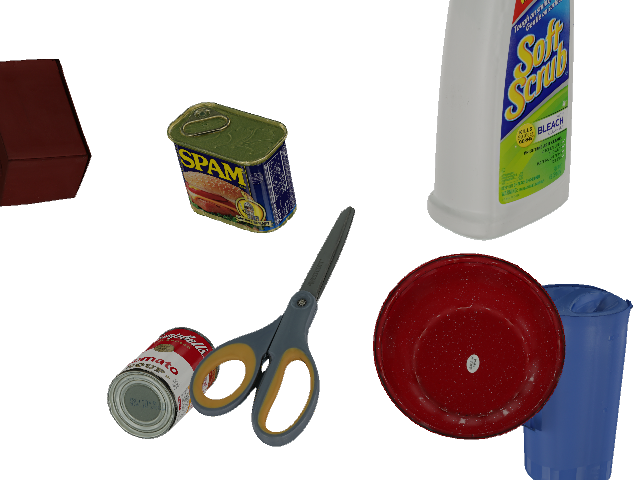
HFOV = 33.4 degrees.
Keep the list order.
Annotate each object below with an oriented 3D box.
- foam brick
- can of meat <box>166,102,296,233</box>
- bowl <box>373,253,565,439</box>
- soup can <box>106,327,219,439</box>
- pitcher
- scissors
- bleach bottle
[{"bbox_3d":[-0.185,-0.068,0.676,0.051,0.078,0.053,-9,-27,-30],"label":"foam brick"},{"bbox_3d":[-0.072,-0.060,0.902,0.102,0.084,0.057,19,50,28],"label":"can of meat"},{"bbox_3d":[0.122,0.094,0.877,0.162,0.162,0.055,0,7,6],"label":"bowl"},{"bbox_3d":[-0.142,0.128,0.968,0.069,0.068,0.102,0,16,17],"label":"soup can"},{"bbox_3d":[0.302,0.183,1.325,0.149,0.243,0.144,4,15,20],"label":"pitcher"},{"bbox_3d":[-0.032,0.052,0.740,0.096,0.201,0.016,0,-41,10],"label":"scissors"},{"bbox_3d":[0.118,-0.132,0.690,0.102,0.251,0.068,-23,34,-30],"label":"bleach bottle"}]
